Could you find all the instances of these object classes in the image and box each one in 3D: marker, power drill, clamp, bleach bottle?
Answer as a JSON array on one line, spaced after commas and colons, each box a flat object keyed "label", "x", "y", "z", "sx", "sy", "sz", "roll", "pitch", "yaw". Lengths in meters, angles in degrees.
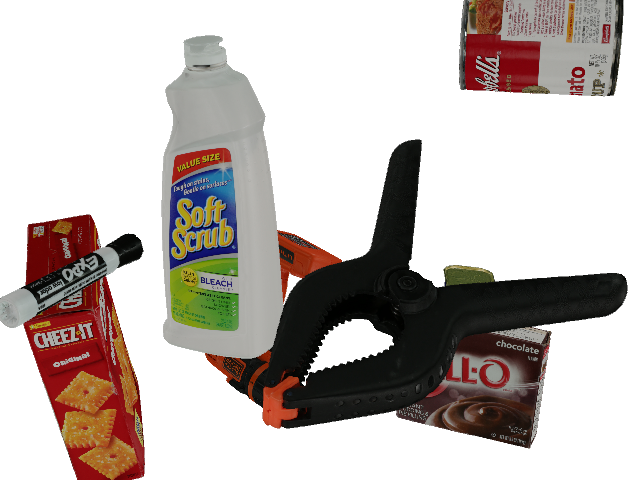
[{"label": "marker", "x": -0.149, "y": 0.022, "z": 0.651, "sx": 0.020, "sy": 0.020, "sz": 0.120, "roll": 0, "pitch": 19, "yaw": 30}, {"label": "power drill", "x": -0.044, "y": 0.093, "z": 1.194, "sx": 0.057, "sy": 0.188, "sz": 0.185, "roll": 13, "pitch": 12, "yaw": -47}, {"label": "clamp", "x": 0.042, "y": 0.026, "z": 0.585, "sx": 0.209, "sy": 0.036, "sz": 0.165, "roll": -29, "pitch": 55, "yaw": -27}, {"label": "bleach bottle", "x": -0.085, "y": -0.034, "z": 0.836, "sx": 0.103, "sy": 0.251, "sz": 0.068, "roll": 8, "pitch": 27, "yaw": 26}]

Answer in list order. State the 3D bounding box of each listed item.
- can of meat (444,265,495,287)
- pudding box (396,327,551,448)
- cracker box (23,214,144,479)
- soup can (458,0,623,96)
[{"label": "can of meat", "x": 0.165, "y": 0.085, "z": 1.207, "sx": 0.057, "sy": 0.084, "sz": 0.102, "roll": 6, "pitch": 19, "yaw": 1}, {"label": "pudding box", "x": 0.120, "y": 0.106, "z": 0.846, "sx": 0.114, "sy": 0.090, "sz": 0.039, "roll": 10, "pitch": 21, "yaw": 17}, {"label": "cracker box", "x": -0.227, "y": 0.107, "z": 1.038, "sx": 0.072, "sy": 0.214, "sz": 0.164, "roll": -11, "pitch": 35, "yaw": -7}, {"label": "soup can", "x": 0.147, "y": -0.133, "z": 0.716, "sx": 0.102, "sy": 0.068, "sz": 0.068, "roll": 5, "pitch": 1, "yaw": 11}]
